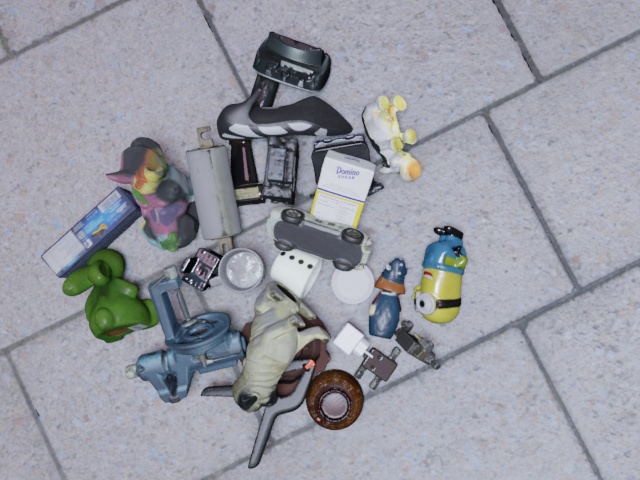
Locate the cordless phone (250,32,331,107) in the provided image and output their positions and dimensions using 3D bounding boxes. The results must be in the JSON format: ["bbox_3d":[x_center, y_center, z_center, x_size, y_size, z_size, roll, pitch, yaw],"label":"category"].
[{"bbox_3d":[-0.069,-0.295,1.049,0.147,0.089,0.184,20,99,2],"label":"cordless phone"}]

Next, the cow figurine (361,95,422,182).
[{"bbox_3d":[0.131,-0.185,1.026,0.068,0.098,0.167,-20,93,-33],"label":"cow figurine"}]

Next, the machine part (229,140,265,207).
[{"bbox_3d":[-0.149,-0.134,1.053,0.084,0.039,0.138,-11,89,9],"label":"machine part"}]

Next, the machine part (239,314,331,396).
[{"bbox_3d":[-0.065,0.201,1.022,0.179,0.056,0.179,0,86,2],"label":"machine part"}]

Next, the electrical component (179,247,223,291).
[{"bbox_3d":[-0.219,0.053,1.003,0.048,0.119,0.075,28,85,3],"label":"electrical component"}]

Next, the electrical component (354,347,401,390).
[{"bbox_3d":[0.112,0.237,1.032,0.063,0.021,0.094,36,89,4],"label":"electrical component"}]

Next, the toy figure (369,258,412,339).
[{"bbox_3d":[0.129,0.109,1.021,0.058,0.064,0.154,7,80,39],"label":"toy figure"}]

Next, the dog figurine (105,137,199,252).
[{"bbox_3d":[-0.297,-0.077,0.964,0.109,0.219,0.191,-1,86,5],"label":"dog figurine"}]

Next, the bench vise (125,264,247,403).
[{"bbox_3d":[-0.254,0.161,0.955,0.224,0.129,0.240,-10,109,9],"label":"bench vise"}]

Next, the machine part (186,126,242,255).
[{"bbox_3d":[-0.200,-0.089,1.010,0.079,0.079,0.243,-10,102,1],"label":"machine part"}]

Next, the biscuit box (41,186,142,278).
[{"bbox_3d":[-0.435,-0.014,1.041,0.202,0.063,0.059,-42,86,-1],"label":"biscuit box"}]

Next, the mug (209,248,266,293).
[{"bbox_3d":[-0.148,0.062,1.007,0.109,0.107,0.081,-29,86,4],"label":"mug"}]

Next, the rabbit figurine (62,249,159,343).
[{"bbox_3d":[-0.403,0.094,1.004,0.121,0.159,0.170,-24,71,10],"label":"rabbit figurine"}]

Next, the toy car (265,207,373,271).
[{"bbox_3d":[-0.002,-0.003,0.985,0.202,0.056,0.073,18,116,5],"label":"toy car"}]

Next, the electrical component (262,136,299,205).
[{"bbox_3d":[-0.072,-0.129,1.002,0.058,0.134,0.115,4,85,1],"label":"electrical component"}]

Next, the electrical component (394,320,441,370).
[{"bbox_3d":[0.180,0.191,0.999,0.078,0.102,0.045,32,95,-20],"label":"electrical component"}]

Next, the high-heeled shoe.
[{"bbox_3d":[-0.069,-0.211,1.032,0.248,0.145,0.086,16,51,-31],"label":"high-heeled shoe"}]

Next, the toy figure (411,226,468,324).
[{"bbox_3d":[0.233,0.067,1.010,0.089,0.082,0.180,15,85,5],"label":"toy figure"}]

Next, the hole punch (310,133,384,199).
[{"bbox_3d":[0.043,-0.142,1.032,0.142,0.092,0.115,-9,119,2],"label":"hole punch"}]

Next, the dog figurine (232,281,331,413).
[{"bbox_3d":[-0.101,0.183,0.943,0.190,0.172,0.121,-47,122,7],"label":"dog figurine"}]
